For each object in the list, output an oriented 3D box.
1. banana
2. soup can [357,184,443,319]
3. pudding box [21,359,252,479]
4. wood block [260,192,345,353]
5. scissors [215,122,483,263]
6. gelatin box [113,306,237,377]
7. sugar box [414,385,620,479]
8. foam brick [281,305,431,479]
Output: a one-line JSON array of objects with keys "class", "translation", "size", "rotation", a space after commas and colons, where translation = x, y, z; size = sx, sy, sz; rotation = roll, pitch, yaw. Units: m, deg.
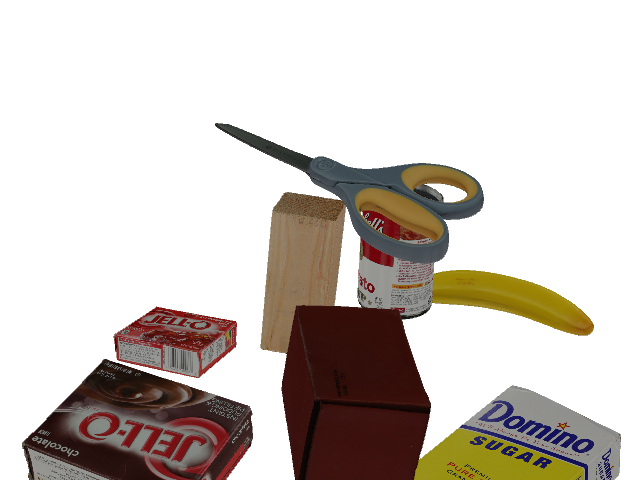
[{"class": "banana", "translation": [0.182, 0.063, 1.104], "size": [0.198, 0.037, 0.069], "rotation": [7, 41, 12]}, {"class": "soup can", "translation": [0.068, 0.008, 0.917], "size": [0.068, 0.102, 0.068], "rotation": [2, 26, -1]}, {"class": "pudding box", "translation": [-0.111, 0.126, 0.660], "size": [0.114, 0.039, 0.089], "rotation": [13, 34, 20]}, {"class": "wood block", "translation": [-0.025, 0.048, 1.486], "size": [0.090, 0.206, 0.090], "rotation": [9, 22, 7]}, {"class": "scissors", "translation": [0.023, -0.048, 0.695], "size": [0.096, 0.016, 0.202], "rotation": [-24, 44, -26]}, {"class": "gelatin box", "translation": [-0.132, 0.091, 0.976], "size": [0.089, 0.030, 0.073], "rotation": [9, 20, 22]}, {"class": "sugar box", "translation": [0.112, 0.168, 0.709], "size": [0.176, 0.048, 0.093], "rotation": [-33, 39, -33]}, {"class": "foam brick", "translation": [0.014, 0.071, 0.485], "size": [0.053, 0.051, 0.078], "rotation": [5, 28, -9]}]
